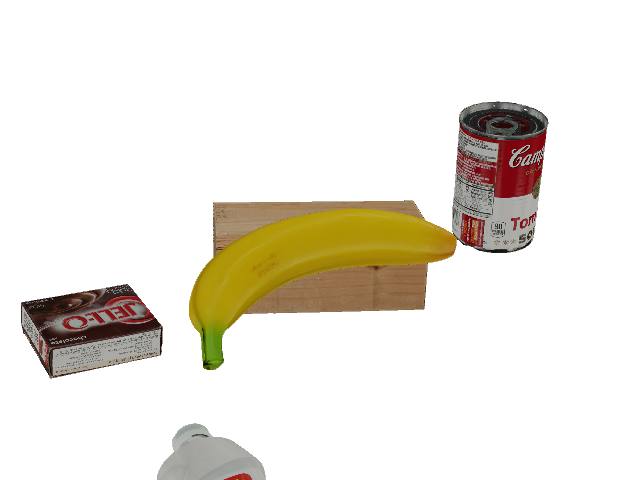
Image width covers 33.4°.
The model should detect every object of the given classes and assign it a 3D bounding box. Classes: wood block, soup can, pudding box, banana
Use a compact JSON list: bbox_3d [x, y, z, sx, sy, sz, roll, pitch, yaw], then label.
[{"bbox_3d":[-0.003,0.016,1.065,0.206,0.091,0.090,0,20,-7],"label":"wood block"},{"bbox_3d":[0.140,-0.049,0.841,0.068,0.102,0.068,0,29,0],"label":"soup can"},{"bbox_3d":[-0.219,0.085,1.020,0.113,0.039,0.090,-12,30,-28],"label":"pudding box"},{"bbox_3d":[-0.007,0.015,0.640,0.197,0.070,0.037,-24,-19,-32],"label":"banana"}]

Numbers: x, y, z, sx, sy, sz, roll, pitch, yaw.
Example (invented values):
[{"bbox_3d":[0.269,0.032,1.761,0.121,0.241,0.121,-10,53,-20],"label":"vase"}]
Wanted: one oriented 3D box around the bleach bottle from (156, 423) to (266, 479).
[{"bbox_3d":[-0.066,0.214,0.716,0.102,0.068,0.251,-13,33,-15],"label":"bleach bottle"}]
